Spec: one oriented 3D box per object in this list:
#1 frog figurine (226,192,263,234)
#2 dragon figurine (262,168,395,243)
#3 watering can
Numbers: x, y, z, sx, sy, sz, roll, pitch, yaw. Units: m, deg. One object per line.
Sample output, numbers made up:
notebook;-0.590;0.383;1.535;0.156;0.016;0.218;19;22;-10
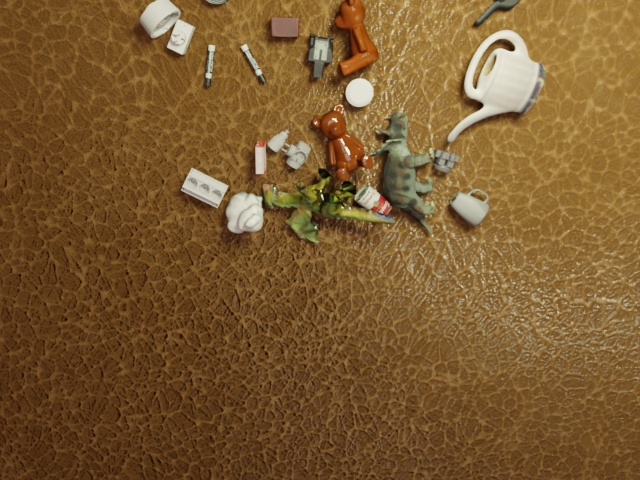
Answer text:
frog figurine;-0.233;-0.075;1.578;0.122;0.136;0.162;40;15;-14
dragon figurine;0.005;-0.081;1.614;0.409;0.125;0.237;29;-45;-5
watering can;0.520;-0.427;1.511;0.224;0.343;0.105;16;17;-9
